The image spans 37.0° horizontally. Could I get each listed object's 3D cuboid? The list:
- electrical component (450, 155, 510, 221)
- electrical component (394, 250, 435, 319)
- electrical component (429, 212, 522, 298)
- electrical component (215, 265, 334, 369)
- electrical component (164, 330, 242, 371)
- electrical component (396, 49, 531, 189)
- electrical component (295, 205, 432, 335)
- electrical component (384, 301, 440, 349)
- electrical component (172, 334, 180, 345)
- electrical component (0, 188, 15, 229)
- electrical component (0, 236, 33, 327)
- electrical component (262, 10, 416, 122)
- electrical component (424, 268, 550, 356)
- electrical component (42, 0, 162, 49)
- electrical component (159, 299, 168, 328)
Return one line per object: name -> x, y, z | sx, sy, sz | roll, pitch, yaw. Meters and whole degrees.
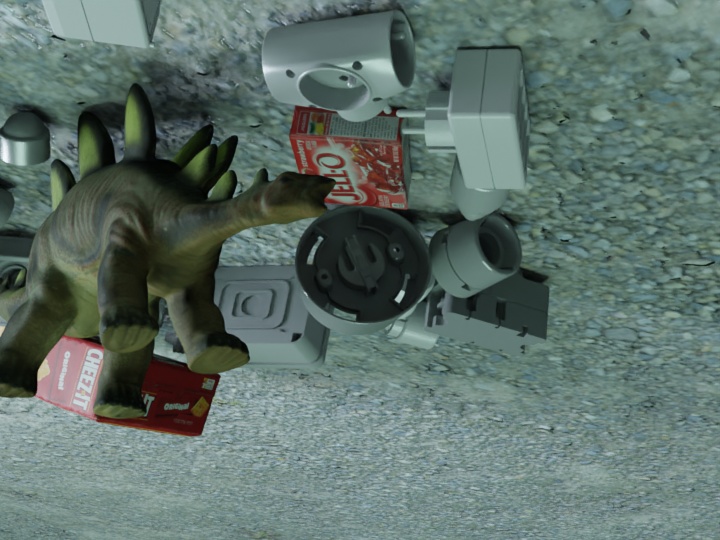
electrical component -> 0.080, -0.056, 0.720 | 0.040, 0.040, 0.078 | 8, 156, 1
electrical component -> 0.034, 0.010, 0.873 | 0.045, 0.045, 0.055 | 13, 155, -10
electrical component -> 0.086, -0.012, 0.797 | 0.055, 0.055, 0.047 | 25, 147, -31
electrical component -> -0.084, 0.043, 0.941 | 0.113, 0.078, 0.057 | -1, 151, 20
electrical component -> -0.154, 0.073, 1.069 | 0.081, 0.043, 0.043 | 10, 155, -4
electrical component -> 0.060, -0.089, 0.646 | 0.076, 0.047, 0.083 | 2, 155, 15
electrical component -> 0.000, 0.000, 0.798 | 0.099, 0.099, 0.064 | 10, 162, -4
electrical component -> 0.037, 0.043, 0.948 | 0.078, 0.040, 0.040 | 16, 154, -15
electrical component -> -0.156, 0.054, 1.025 | 0.061, 0.035, 0.035 | -32, 136, 31
electrical component -> -0.308, -0.060, 0.836 | 0.044, 0.044, 0.065 | -7, 147, 30
electrical component -> -0.297, 0.012, 0.951 | 0.121, 0.078, 0.063 | 5, 175, 6
electrical component -> -0.005, -0.112, 0.622 | 0.077, 0.044, 0.079 | -3, 154, 22
electrical component -> 0.104, 0.027, 0.874 | 0.089, 0.055, 0.050 | 16, 154, -17
electrical component -> -0.132, -0.158, 0.540 | 0.061, 0.061, 0.096 | 8, 155, 1
electrical component -> -0.198, 0.032, 0.991 | 0.076, 0.047, 0.083 | 11, 155, -6
